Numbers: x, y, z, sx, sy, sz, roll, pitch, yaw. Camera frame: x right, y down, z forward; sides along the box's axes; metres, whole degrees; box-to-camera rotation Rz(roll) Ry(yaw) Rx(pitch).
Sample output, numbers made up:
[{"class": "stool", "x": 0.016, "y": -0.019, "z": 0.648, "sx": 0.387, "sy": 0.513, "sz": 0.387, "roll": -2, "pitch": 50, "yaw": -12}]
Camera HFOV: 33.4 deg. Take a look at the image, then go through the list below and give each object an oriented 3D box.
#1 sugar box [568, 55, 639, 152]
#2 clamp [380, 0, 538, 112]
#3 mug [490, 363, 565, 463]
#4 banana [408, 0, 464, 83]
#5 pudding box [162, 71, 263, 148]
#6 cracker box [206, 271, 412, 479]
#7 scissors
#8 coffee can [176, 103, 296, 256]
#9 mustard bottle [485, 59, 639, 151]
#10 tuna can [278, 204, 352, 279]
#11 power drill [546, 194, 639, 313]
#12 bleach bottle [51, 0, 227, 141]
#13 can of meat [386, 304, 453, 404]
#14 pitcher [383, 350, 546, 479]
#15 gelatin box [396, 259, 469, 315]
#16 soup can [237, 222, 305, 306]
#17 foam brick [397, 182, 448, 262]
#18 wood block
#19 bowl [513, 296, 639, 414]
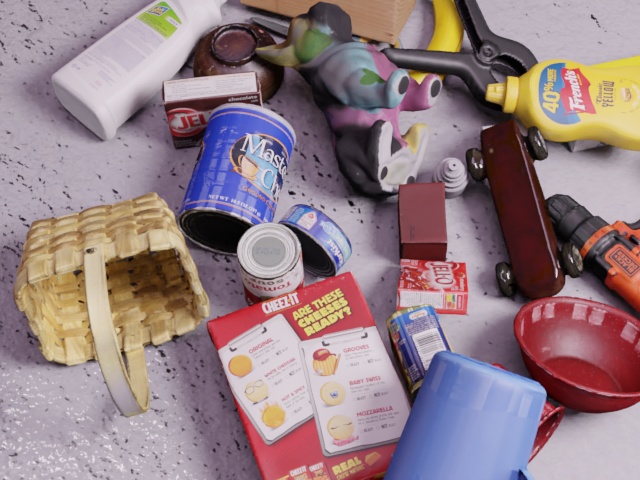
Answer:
[{"class": "sugar box", "x": 0.368, "y": -0.167, "z": 1.252, "sx": 0.176, "sy": 0.048, "sz": 0.093, "roll": -12, "pitch": 63, "yaw": -5}, {"class": "clamp", "x": 0.193, "y": -0.225, "z": 1.267, "sx": 0.210, "sy": 0.036, "sz": 0.164, "roll": 30, "pitch": 69, "yaw": 0}, {"class": "mug", "x": 0.173, "y": 0.186, "z": 1.055, "sx": 0.082, "sy": 0.093, "sz": 0.117, "roll": 39, "pitch": 100, "yaw": 26}, {"class": "banana", "x": 0.136, "y": -0.231, "z": 1.304, "sx": 0.070, "sy": 0.037, "sz": 0.197, "roll": 7, "pitch": 61, "yaw": 22}, {"class": "pudding box", "x": -0.122, "y": -0.151, "z": 1.241, "sx": 0.113, "sy": 0.090, "sz": 0.039, "roll": -9, "pitch": 61, "yaw": -2}, {"class": "cracker box", "x": -0.003, "y": 0.159, "z": 1.081, "sx": 0.164, "sy": 0.072, "sz": 0.214, "roll": -19, "pitch": 62, "yaw": -8}, {"class": "scissors", "x": 0.017, "y": -0.254, "z": 1.332, "sx": 0.202, "sy": 0.016, "sz": 0.096, "roll": 37, "pitch": 68, "yaw": 19}, {"class": "coffee can", "x": -0.092, "y": -0.067, "z": 1.187, "sx": 0.103, "sy": 0.103, "sz": 0.140, "roll": 10, "pitch": 63, "yaw": 8}, {"class": "mustard bottle", "x": 0.282, "y": -0.155, "z": 1.193, "sx": 0.191, "sy": 0.058, "sz": 0.096, "roll": 6, "pitch": 69, "yaw": 5}, {"class": "tuna can", "x": -0.008, "y": 0.001, "z": 1.157, "sx": 0.086, "sy": 0.086, "sz": 0.033, "roll": 32, "pitch": 65, "yaw": 18}, {"class": "power drill", "x": 0.361, "y": -0.027, "z": 1.157, "sx": 0.187, "sy": 0.057, "sz": 0.184, "roll": -41, "pitch": 64, "yaw": -3}, {"class": "bleach bottle", "x": -0.202, "y": -0.235, "z": 1.307, "sx": 0.103, "sy": 0.068, "sz": 0.250, "roll": 39, "pitch": 68, "yaw": 20}, {"class": "can of meat", "x": 0.107, "y": 0.122, "z": 1.078, "sx": 0.057, "sy": 0.102, "sz": 0.084, "roll": -19, "pitch": 61, "yaw": -2}, {"class": "pitcher", "x": 0.125, "y": 0.231, "z": 0.953, "sx": 0.149, "sy": 0.145, "sz": 0.243, "roll": 20, "pitch": 88, "yaw": -11}, {"class": "gelatin box", "x": 0.119, "y": 0.048, "z": 1.130, "sx": 0.073, "sy": 0.030, "sz": 0.089, "roll": 3, "pitch": 20, "yaw": 6}, {"class": "soup can", "x": -0.051, "y": 0.033, "z": 1.132, "sx": 0.068, "sy": 0.102, "sz": 0.068, "roll": -1, "pitch": 62, "yaw": 1}, {"class": "foam brick", "x": 0.113, "y": -0.018, "z": 1.181, "sx": 0.053, "sy": 0.051, "sz": 0.078, "roll": 0, "pitch": 62, "yaw": 3}, {"class": "wood block", "x": 0.011, "y": -0.325, "z": 1.317, "sx": 0.206, "sy": 0.091, "sz": 0.090, "roll": 18, "pitch": 53, "yaw": 13}, {"class": "bowl", "x": 0.267, "y": 0.124, "z": 1.073, "sx": 0.162, "sy": 0.055, "sz": 0.162, "roll": 7, "pitch": 31, "yaw": -5}]
